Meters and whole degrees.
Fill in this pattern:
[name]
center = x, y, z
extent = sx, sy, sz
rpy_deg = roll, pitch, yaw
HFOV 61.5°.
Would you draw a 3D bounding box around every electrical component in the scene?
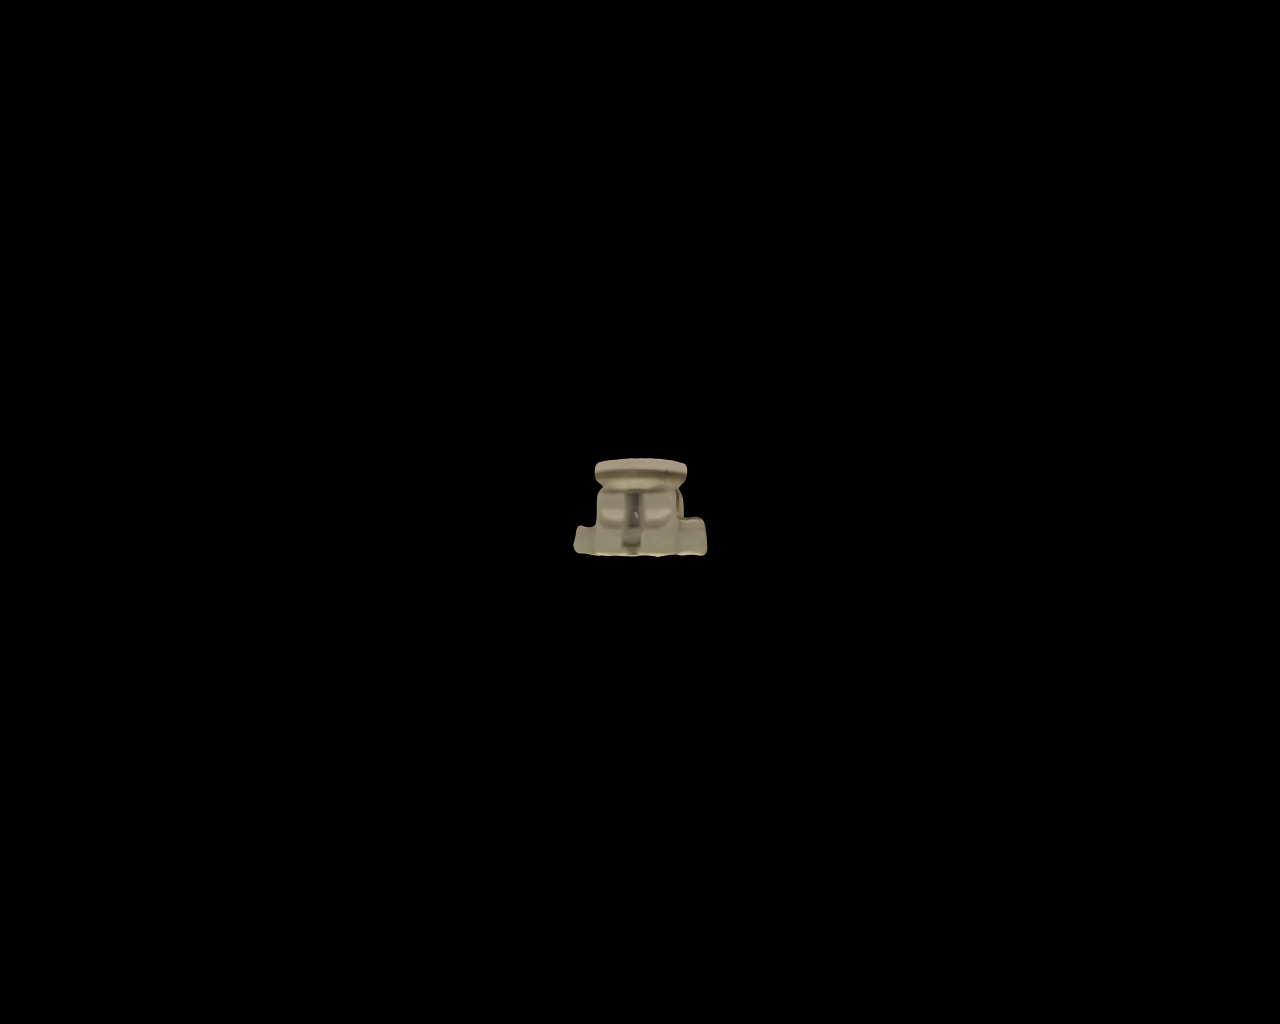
[electrical component]
center = 0.001, -0.003, 0.650
extent = 0.078, 0.057, 0.058
rpy_deg = -1, -4, 11
